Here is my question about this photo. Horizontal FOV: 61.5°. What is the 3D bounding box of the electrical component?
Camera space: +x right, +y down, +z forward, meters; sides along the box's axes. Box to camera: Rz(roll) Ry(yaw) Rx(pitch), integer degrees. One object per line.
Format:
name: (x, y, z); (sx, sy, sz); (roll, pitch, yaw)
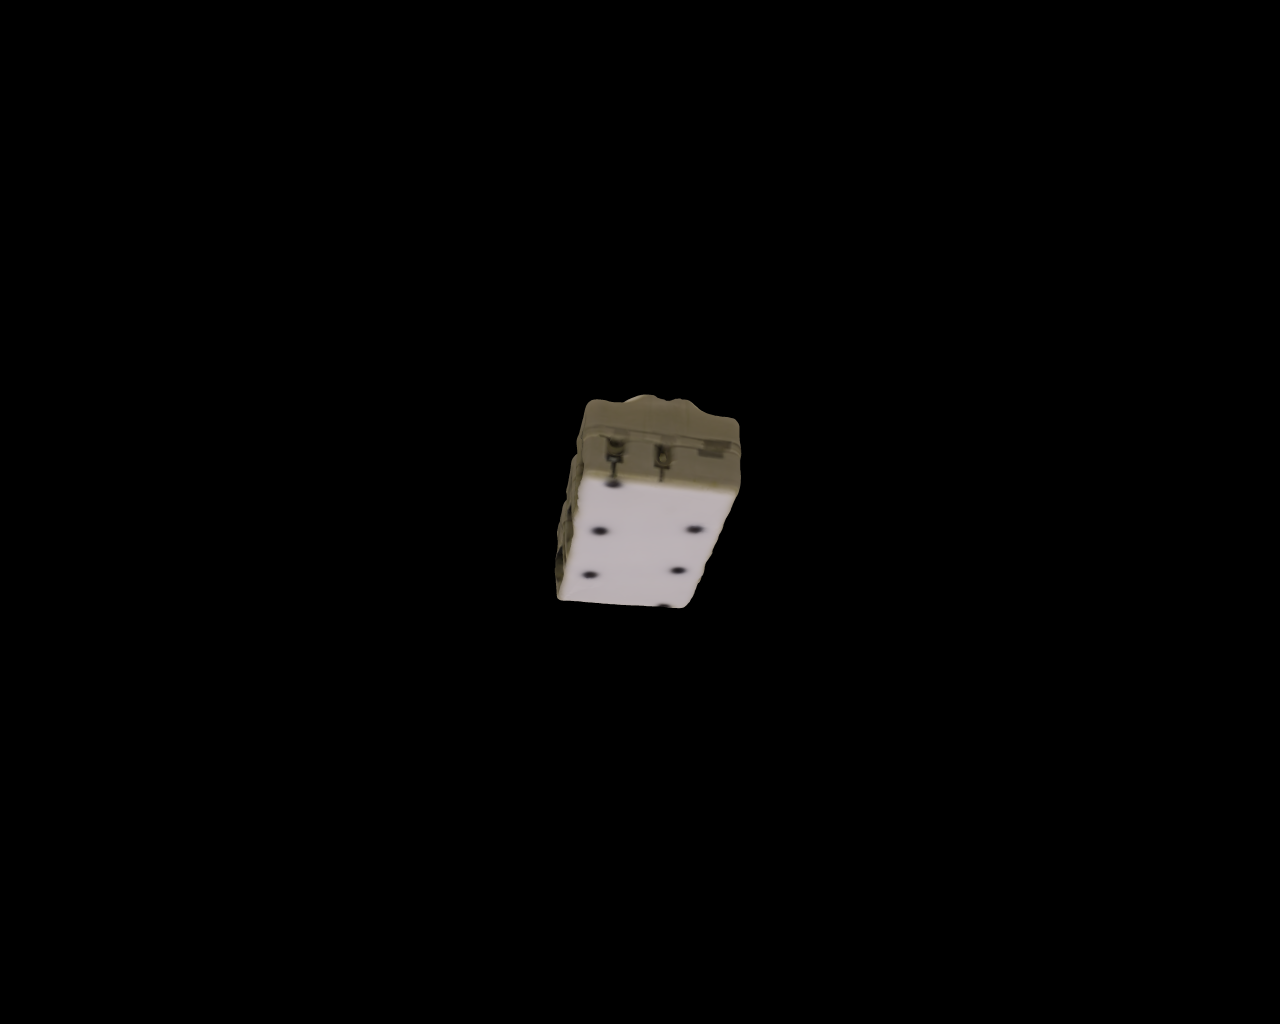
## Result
electrical component: (0.001, -0.003, 0.650); (0.089, 0.062, 0.150); (6, -32, -9)
